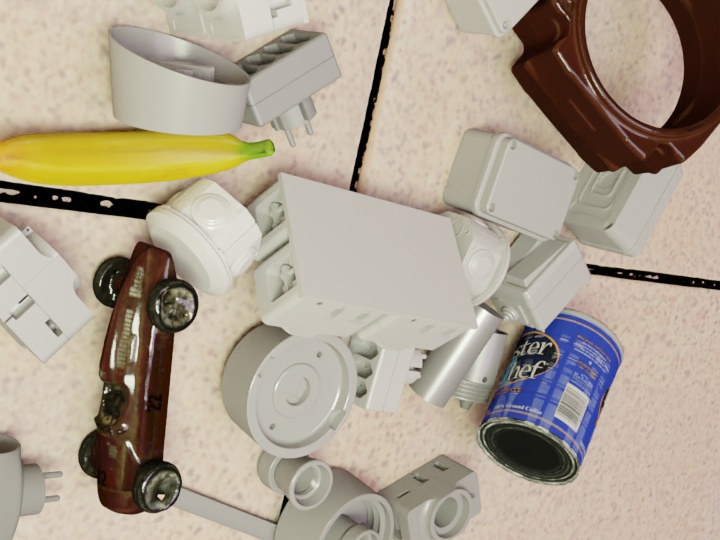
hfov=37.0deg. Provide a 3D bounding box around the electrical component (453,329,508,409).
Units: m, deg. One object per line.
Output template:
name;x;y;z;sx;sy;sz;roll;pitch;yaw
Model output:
electrical component;0.111;0.095;1.038;0.043;0.043;0.081;10;97;-40

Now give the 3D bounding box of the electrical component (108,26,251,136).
electrical component;-0.126;-0.130;0.747;0.099;0.099;0.064;-7;114;-37

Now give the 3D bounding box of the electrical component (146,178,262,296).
electrical component;-0.115;-0.024;0.797;0.051;0.080;0.080;-45;127;-26

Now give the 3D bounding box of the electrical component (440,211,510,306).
electrical component;0.091;-0.011;0.967;0.051;0.080;0.080;26;87;-35

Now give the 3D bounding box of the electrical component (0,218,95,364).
electrical component;-0.230;0.010;0.734;0.055;0.050;0.089;-46;127;-18

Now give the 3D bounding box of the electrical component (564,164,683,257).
electrical component;0.264;-0.076;1.086;0.057;0.078;0.113;37;80;-36

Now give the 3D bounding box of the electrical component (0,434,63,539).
electrical component;-0.251;0.158;0.766;0.079;0.043;0.077;1;102;-39

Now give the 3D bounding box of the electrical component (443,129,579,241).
electrical component;0.143;-0.078;1.001;0.113;0.057;0.078;18;92;-41

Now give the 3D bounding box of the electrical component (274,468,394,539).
electrical component;-0.016;0.239;0.960;0.108;0.060;0.108;-18;117;-40

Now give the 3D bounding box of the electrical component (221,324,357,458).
electrical component;-0.063;0.093;0.886;0.108;0.060;0.108;-13;111;-36

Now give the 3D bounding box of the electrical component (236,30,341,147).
electrical component;-0.057;-0.132;0.831;0.083;0.047;0.075;-37;123;-25

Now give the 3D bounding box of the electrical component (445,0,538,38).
electrical component;0.115;-0.275;0.921;0.108;0.056;0.108;-48;127;-18

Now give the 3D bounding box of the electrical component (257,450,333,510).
electrical component;-0.057;0.174;0.919;0.045;0.055;0.045;-13;111;-36

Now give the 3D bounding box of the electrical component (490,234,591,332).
electrical component;0.166;0.010;1.044;0.096;0.062;0.061;-45;126;-20

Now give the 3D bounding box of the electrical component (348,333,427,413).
electrical component;0.030;0.083;0.966;0.076;0.047;0.083;12;95;-40

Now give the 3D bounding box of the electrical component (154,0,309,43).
electrical component;-0.106;-0.252;0.718;0.060;0.105;0.186;-27;118;-30

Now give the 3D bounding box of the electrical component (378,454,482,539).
electrical component;0.070;0.226;1.036;0.089;0.056;0.050;-24;117;-31

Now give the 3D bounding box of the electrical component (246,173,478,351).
electrical component;0.000;0.000;0.873;0.186;0.060;0.105;12;56;-40
